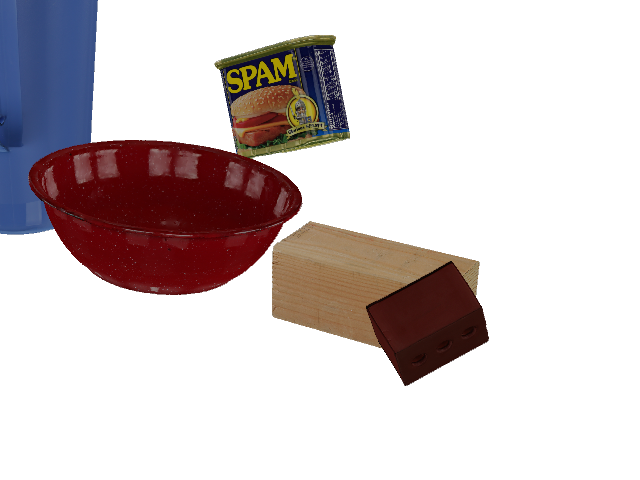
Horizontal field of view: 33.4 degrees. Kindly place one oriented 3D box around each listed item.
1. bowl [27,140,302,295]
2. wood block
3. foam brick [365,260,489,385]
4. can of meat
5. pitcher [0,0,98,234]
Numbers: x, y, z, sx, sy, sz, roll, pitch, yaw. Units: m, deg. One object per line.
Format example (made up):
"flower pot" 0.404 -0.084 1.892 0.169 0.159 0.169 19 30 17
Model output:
"bowl" -0.094 -0.011 0.643 0.162 0.055 0.162 7 21 -3
"wood block" 0.057 0.054 1.163 0.206 0.091 0.090 14 27 26
"foam brick" 0.083 0.064 0.824 0.078 0.051 0.053 -28 -39 -5
"can of meat" -0.030 -0.115 0.874 0.102 0.084 0.057 -9 4 33
"pitcher" -0.232 -0.127 0.797 0.145 0.243 0.148 26 33 35
